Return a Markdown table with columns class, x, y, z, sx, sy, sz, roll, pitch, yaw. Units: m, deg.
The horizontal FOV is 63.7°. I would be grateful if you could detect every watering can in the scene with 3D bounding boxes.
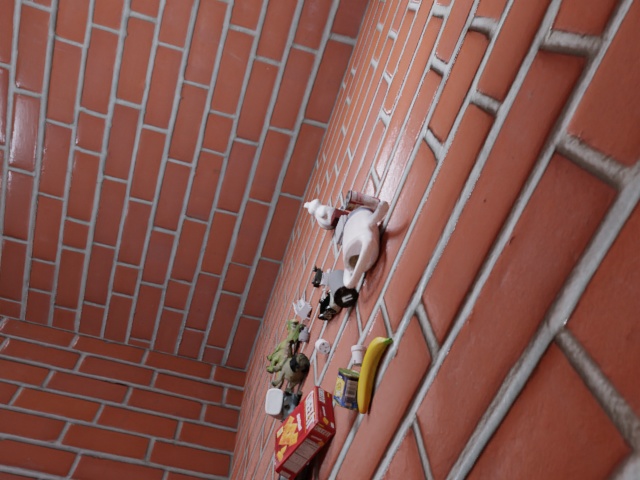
| class | x | y | z | sx | sy | sz | roll | pitch | yaw |
| --- | --- | --- | --- | --- | --- | --- | --- | --- | --- |
| watering can | 0.132 | -0.019 | 1.489 | 0.104 | 0.340 | 0.230 | 15 | 36 | -8 |

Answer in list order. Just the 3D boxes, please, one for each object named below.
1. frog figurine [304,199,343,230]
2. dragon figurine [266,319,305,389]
| class | x | y | z | sx | sy | sz | roll | pitch | yaw |
| --- | --- | --- | --- | --- | --- | --- | --- | --- | --- |
| frog figurine | 0.007 | -0.112 | 2.231 | 0.159 | 0.123 | 0.137 | 14 | -7 | -9 |
| dragon figurine | -0.139 | 0.482 | 2.308 | 0.122 | 0.240 | 0.416 | 24 | 15 | -12 |
